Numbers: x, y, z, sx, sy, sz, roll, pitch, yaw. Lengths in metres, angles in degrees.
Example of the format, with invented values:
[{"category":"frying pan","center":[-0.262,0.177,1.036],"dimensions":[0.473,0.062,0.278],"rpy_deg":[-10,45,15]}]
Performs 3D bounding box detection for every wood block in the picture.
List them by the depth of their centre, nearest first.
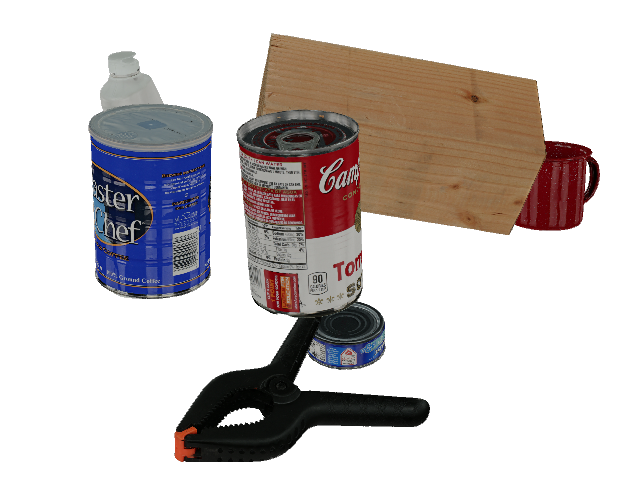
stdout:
[{"category":"wood block","center":[0.055,-0.080,0.809],"dimensions":[0.206,0.091,0.090],"rpy_deg":[9,-42,-6]}]

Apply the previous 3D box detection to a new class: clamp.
[{"category":"clamp","center":[-0.024,0.137,0.895],"dimensions":[0.209,0.036,0.165],"rpy_deg":[-26,45,-36]}]

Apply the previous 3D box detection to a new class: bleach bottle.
[{"category":"bleach bottle","center":[-0.194,-0.071,1.125],"dimensions":[0.068,0.251,0.102],"rpy_deg":[4,27,18]}]

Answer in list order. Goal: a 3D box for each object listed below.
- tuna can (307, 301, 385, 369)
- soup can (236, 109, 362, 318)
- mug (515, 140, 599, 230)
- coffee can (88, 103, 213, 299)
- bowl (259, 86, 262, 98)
[{"category":"tuna can","center":[0.027,0.099,1.137],"dimensions":[0.086,0.034,0.086],"rpy_deg":[-1,29,0]},{"category":"soup can","center":[-0.011,-0.015,0.607],"dimensions":[0.068,0.102,0.068],"rpy_deg":[-2,25,1]},{"category":"mug","center":[0.256,-0.061,1.167],"dimensions":[0.117,0.081,0.093],"rpy_deg":[-10,19,-27]},{"category":"coffee can","center":[-0.144,-0.035,0.917],"dimensions":[0.103,0.140,0.103],"rpy_deg":[3,25,-1]},{"category":"bowl","center":[0.020,-0.125,1.072],"dimensions":[0.162,0.055,0.162],"rpy_deg":[0,36,0]}]
